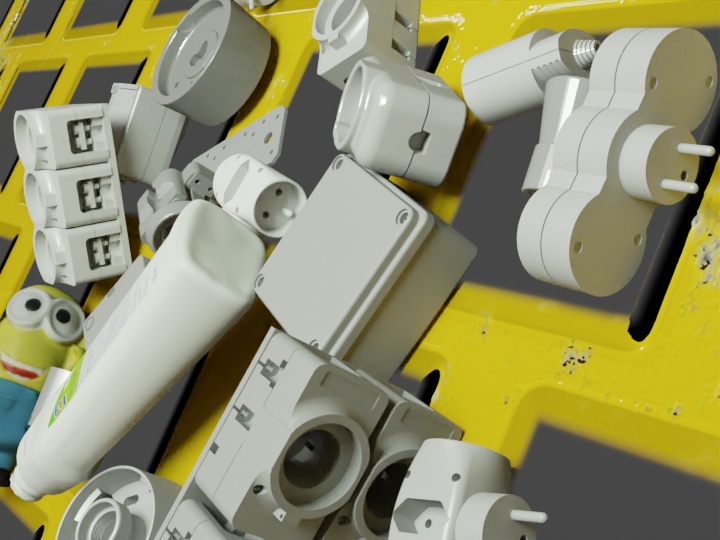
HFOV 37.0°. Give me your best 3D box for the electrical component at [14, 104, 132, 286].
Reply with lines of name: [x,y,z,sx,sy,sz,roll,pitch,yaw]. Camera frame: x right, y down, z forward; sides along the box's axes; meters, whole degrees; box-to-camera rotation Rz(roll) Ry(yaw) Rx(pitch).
electrical component: [-0.256,-0.068,0.945,0.089,0.062,0.150,12,111,55]

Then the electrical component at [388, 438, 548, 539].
electrical component: [0.055,0.122,0.503,0.079,0.043,0.077,-9,60,49]

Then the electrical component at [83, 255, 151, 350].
electrical component: [-0.171,0.049,0.835,0.099,0.048,0.099,-47,38,19]

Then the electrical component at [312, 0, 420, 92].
electrical component: [0.004,-0.172,0.763,0.050,0.056,0.089,-24,49,41]

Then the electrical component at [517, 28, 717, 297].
electrical component: [0.136,-0.052,0.516,0.074,0.052,0.138,18,81,55]

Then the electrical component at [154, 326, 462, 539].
electrical component: [-0.037,0.139,0.554,0.060,0.105,0.186,29,90,55]

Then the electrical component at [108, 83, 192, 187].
electrical component: [-0.202,-0.116,0.984,0.062,0.061,0.096,18,89,55]

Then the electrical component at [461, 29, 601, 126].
electrical component: [0.102,-0.113,0.609,0.081,0.043,0.043,-13,56,47]

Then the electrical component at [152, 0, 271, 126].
electrical component: [-0.121,-0.174,0.917,0.108,0.060,0.108,-31,45,36]

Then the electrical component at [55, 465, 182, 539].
electrical component: [-0.158,0.185,0.732,0.099,0.064,0.099,-20,50,26]

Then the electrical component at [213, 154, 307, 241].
electrical component: [-0.083,-0.040,0.791,0.079,0.043,0.077,-60,35,3]

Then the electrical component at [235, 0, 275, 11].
electrical component: [-0.090,-0.262,0.954,0.077,0.043,0.079,-35,43,33]

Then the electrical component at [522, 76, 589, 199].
electrical component: [0.110,-0.064,0.567,0.044,0.044,0.065,10,79,54]

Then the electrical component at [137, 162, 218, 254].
electrical component: [-0.142,-0.040,0.854,0.078,0.058,0.057,-47,34,18]

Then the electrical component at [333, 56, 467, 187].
electrical component: [0.021,-0.093,0.657,0.095,0.059,0.053,-110,37,-65]

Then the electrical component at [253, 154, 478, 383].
electrical component: [0.000,0.000,0.647,0.108,0.056,0.109,-56,35,8]

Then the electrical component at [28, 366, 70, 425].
electrical component: [-0.249,0.125,0.885,0.043,0.043,0.081,0,67,52]
